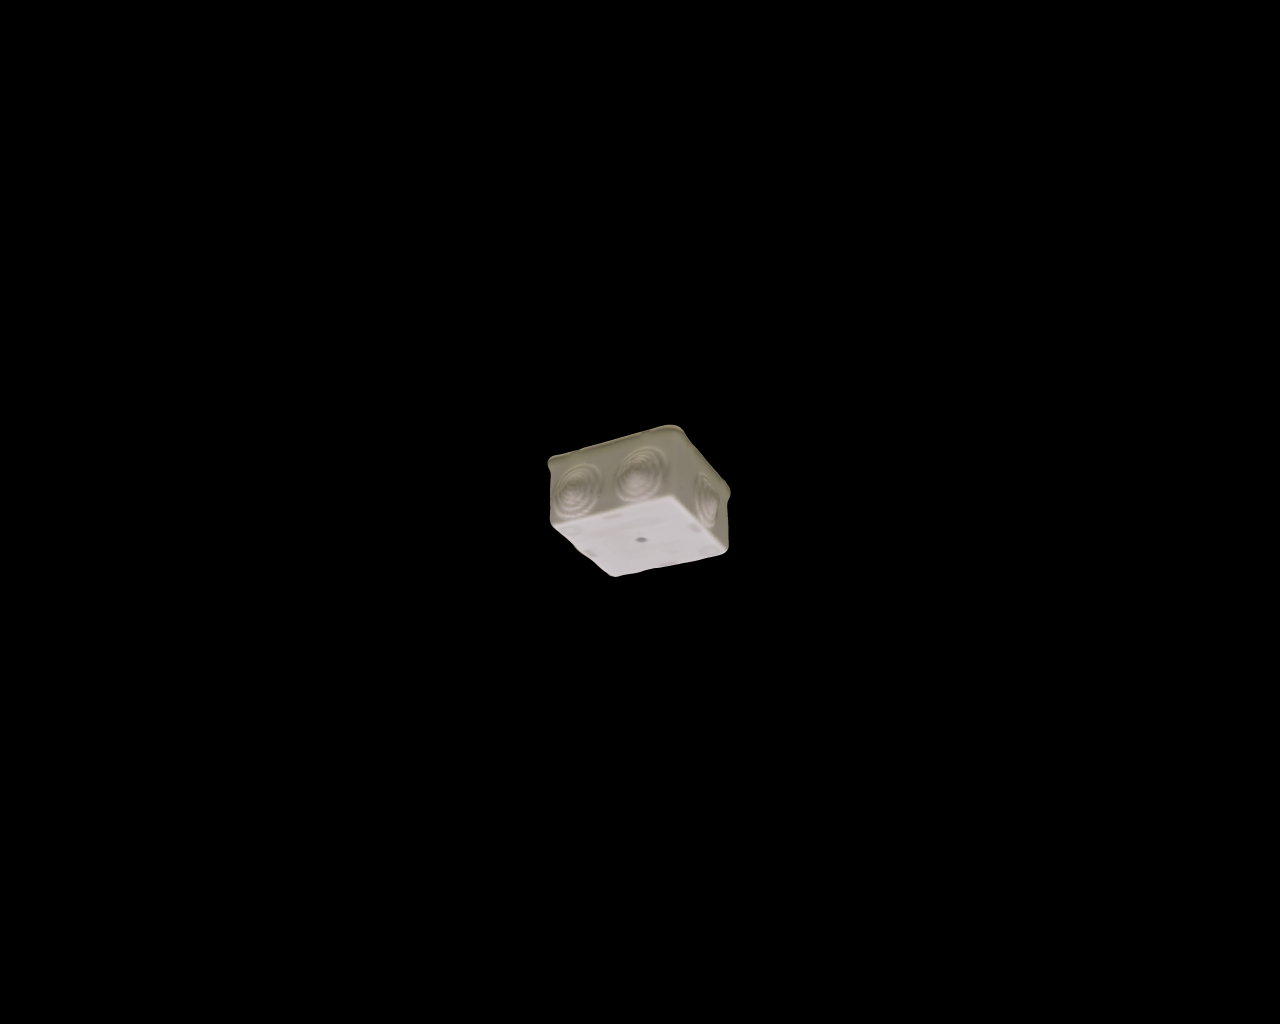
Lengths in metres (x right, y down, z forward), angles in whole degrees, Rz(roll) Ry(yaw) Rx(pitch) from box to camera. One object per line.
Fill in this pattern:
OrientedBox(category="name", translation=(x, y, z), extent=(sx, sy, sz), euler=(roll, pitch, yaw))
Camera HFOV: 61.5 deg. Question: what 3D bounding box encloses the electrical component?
OrientedBox(category="electrical component", translation=(0.001, -0.003, 0.650), extent=(0.099, 0.048, 0.099), euler=(-13, -32, 22))
